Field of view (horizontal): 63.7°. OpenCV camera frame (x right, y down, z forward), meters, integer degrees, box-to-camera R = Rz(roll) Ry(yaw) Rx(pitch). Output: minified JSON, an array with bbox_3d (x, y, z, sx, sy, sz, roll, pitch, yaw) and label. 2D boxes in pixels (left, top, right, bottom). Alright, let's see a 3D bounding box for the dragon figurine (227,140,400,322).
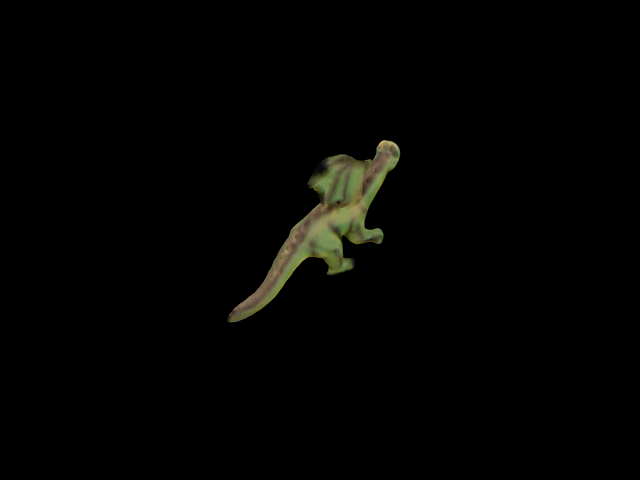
[{"bbox_3d":[0.003,-0.043,0.850,0.123,0.237,0.416,33,55,28],"label":"dragon figurine"}]
